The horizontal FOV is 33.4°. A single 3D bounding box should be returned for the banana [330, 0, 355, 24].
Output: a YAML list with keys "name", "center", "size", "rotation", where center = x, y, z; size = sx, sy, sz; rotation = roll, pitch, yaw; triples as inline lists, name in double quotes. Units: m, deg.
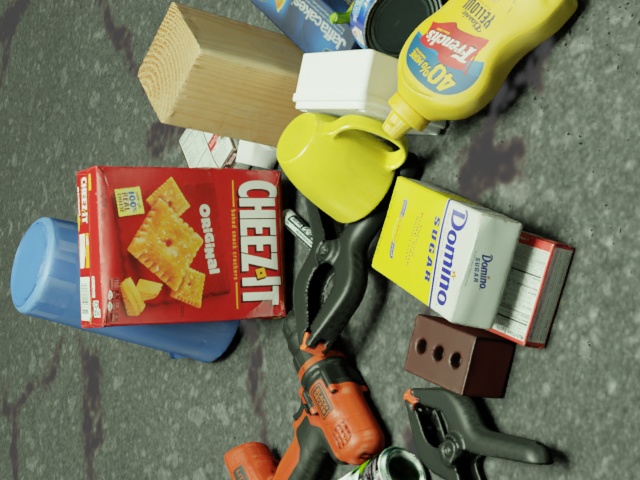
- name: "banana"
  center: [0.047, -0.281, 1.078]
  size: [0.037, 0.069, 0.198]
  rotation: [-41, 36, 41]

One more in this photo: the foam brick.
- name: "foam brick"
  center: [0.119, 0.099, 0.915]
  size: [0.078, 0.051, 0.053]
  rotation: [17, 96, 53]

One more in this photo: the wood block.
- name: "wood block"
  center: [-0.066, -0.158, 1.086]
  size: [0.091, 0.205, 0.090]
  rotation: [-57, 43, 28]

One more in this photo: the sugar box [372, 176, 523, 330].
- name: "sugar box"
  center: [0.104, 0.006, 0.923]
  size: [0.176, 0.048, 0.093]
  rotation: [-143, 67, -70]

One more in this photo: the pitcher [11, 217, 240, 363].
- name: "pitcher"
  center: [-0.211, 0.045, 1.202]
  size: [0.145, 0.242, 0.149]
  rotation: [-8, 70, 54]

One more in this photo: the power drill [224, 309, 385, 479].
- name: "power drill"
  center: [-0.026, 0.187, 1.081]
  size: [0.188, 0.057, 0.184]
  rotation: [-56, 43, 29]

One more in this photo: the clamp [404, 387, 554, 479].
- name: "clamp"
  center: [0.128, 0.173, 0.898]
  size: [0.120, 0.039, 0.172]
  rotation: [-58, 42, 25]

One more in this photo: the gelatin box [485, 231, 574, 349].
- name: "gelatin box"
  center: [0.164, 0.038, 0.888]
  size: [0.073, 0.030, 0.089]
  rotation: [22, 100, 51]

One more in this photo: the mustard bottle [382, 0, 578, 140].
- name: "mustard bottle"
  center: [0.124, -0.162, 0.922]
  size: [0.192, 0.058, 0.096]
  rotation: [-48, 59, 16]

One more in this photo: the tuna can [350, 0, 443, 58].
- name: "tuna can"
  center: [0.072, -0.212, 1.016]
  size: [0.034, 0.086, 0.086]
  rotation: [50, 121, 48]

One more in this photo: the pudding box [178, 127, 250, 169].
- name: "pudding box"
  center: [-0.125, -0.113, 1.293]
  size: [0.090, 0.039, 0.113]
  rotation: [-54, 42, 32]

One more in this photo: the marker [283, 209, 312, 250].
- name: "marker"
  center: [-0.007, 0.001, 1.129]
  size: [0.121, 0.020, 0.020]
  rotation: [43, 116, 48]

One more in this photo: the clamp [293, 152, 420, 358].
- name: "clamp"
  center: [0.024, 0.010, 1.044]
  size: [0.165, 0.036, 0.210]
  rotation: [-16, 56, 48]

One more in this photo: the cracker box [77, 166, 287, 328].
- name: "cracker box"
  center: [-0.143, 0.007, 1.125]
  size: [0.072, 0.213, 0.164]
  rotation: [-6, 85, 60]
